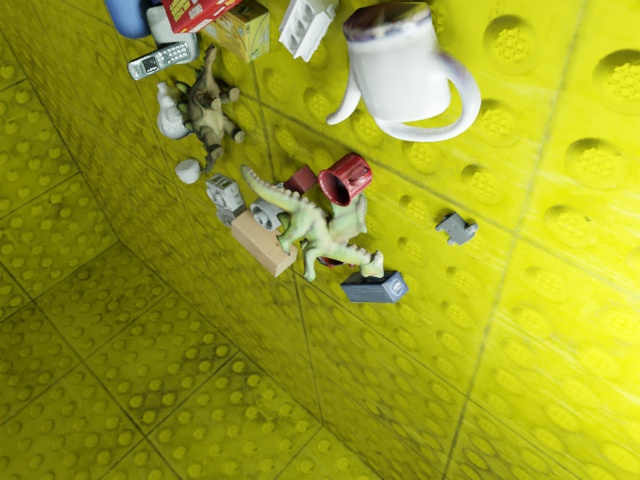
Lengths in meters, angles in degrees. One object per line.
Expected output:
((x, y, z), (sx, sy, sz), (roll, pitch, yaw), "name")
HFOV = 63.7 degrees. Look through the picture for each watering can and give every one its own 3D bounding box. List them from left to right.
((0.095, -0.261, 0.826), (0.349, 0.105, 0.220), (17, 138, 48), "watering can")

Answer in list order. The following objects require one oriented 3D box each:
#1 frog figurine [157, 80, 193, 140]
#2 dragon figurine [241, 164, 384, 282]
((-0.432, -0.375, 1.492), (0.140, 0.123, 0.156), (49, 173, 49), "frog figurine")
((0.004, -0.060, 1.201), (0.240, 0.124, 0.409), (-33, 96, 26), "dragon figurine")
